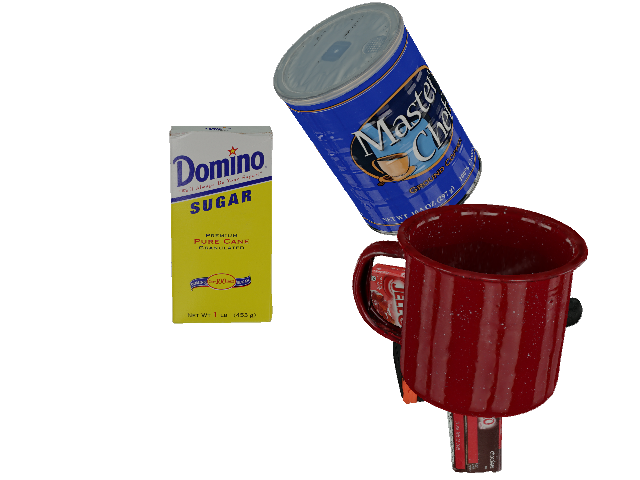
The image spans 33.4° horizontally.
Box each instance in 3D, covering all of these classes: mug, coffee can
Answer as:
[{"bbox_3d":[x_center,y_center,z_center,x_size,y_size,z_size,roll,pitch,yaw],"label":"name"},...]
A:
[{"bbox_3d":[0.071,0.034,0.544,0.117,0.081,0.093,10,25,18],"label":"mug"},{"bbox_3d":[0.044,-0.088,0.787,0.103,0.102,0.140,0,-42,41],"label":"coffee can"}]

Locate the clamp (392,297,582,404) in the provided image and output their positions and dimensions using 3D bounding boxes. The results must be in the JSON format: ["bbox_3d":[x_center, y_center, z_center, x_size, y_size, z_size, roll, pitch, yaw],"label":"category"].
[{"bbox_3d":[0.119,0.080,0.962,0.165,0.036,0.209,19,33,33],"label":"clamp"}]

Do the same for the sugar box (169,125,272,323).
[{"bbox_3d":[-0.089,-0.015,0.967,0.093,0.176,0.048,-1,15,-5],"label":"sugar box"}]

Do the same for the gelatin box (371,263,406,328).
[{"bbox_3d":[0.100,0.076,1.337,0.073,0.089,0.030,10,31,28],"label":"gelatin box"}]

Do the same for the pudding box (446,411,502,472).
[{"bbox_3d":[0.107,0.093,0.754,0.039,0.113,0.090,-4,-44,4],"label":"pudding box"}]
